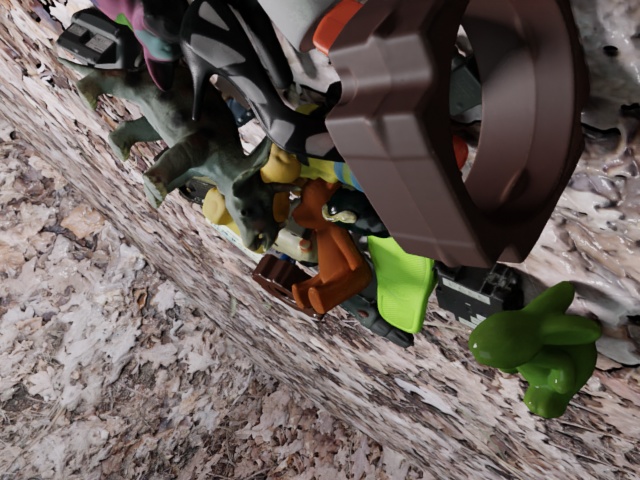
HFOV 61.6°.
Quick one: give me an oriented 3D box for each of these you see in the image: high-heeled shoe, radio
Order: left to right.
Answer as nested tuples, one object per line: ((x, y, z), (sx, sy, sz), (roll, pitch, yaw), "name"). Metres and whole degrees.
((-0.222, -0.123, 1.080), (0.230, 0.073, 0.131), (21, 152, 42), "radio")
((-0.038, -0.175, 0.589), (0.249, 0.145, 0.086), (16, -166, 2), "high-heeled shoe")

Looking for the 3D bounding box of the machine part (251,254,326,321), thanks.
((-0.057, 0.095, 1.073), (0.179, 0.056, 0.179), (30, 165, 9), "machine part")

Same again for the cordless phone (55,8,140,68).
((-0.350, -0.303, 0.945), (0.147, 0.088, 0.184), (29, 169, 23), "cordless phone")

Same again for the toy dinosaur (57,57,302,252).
((-0.188, -0.162, 0.728), (0.405, 0.192, 0.131), (52, 159, 14), "toy dinosaur")

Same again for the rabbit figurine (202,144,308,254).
((-0.072, -0.083, 0.830), (0.122, 0.173, 0.162), (36, -156, 10), "rabbit figurine")

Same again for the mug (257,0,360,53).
((-0.020, -0.245, 0.487), (0.107, 0.081, 0.109), (46, 145, 0), "mug")

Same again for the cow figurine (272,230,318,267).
((-0.067, -0.009, 1.051), (0.195, 0.085, 0.127), (27, 150, 28), "cow figurine")

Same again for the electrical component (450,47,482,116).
((0.134, -0.144, 0.509), (0.094, 0.021, 0.063), (43, 159, -13), "electrical component")

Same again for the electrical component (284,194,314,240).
((-0.037, -0.046, 0.946), (0.102, 0.078, 0.045), (33, -177, 31), "electrical component")

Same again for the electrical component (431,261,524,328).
((0.226, 0.079, 0.770), (0.115, 0.058, 0.134), (27, 157, 33), "electrical component")

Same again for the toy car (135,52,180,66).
((-0.229, -0.281, 0.794), (0.089, 0.053, 0.202), (44, 155, 1), "toy car")

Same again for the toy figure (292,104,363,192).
((0.035, -0.112, 0.665), (0.180, 0.082, 0.089), (30, 147, 34), "toy figure")

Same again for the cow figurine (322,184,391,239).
((0.090, -0.031, 0.681), (0.168, 0.098, 0.068), (18, 114, 34), "cow figurine")

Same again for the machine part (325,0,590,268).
((0.108, -0.098, 0.390), (0.087, 0.201, 0.200), (8, 144, 46), "machine part")

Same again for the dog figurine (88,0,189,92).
((-0.229, -0.293, 0.652), (0.192, 0.108, 0.219), (13, 140, 55), "dog figurine")

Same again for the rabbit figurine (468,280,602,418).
((0.266, 0.133, 0.660), (0.170, 0.159, 0.121), (20, -144, -34), "rabbit figurine")

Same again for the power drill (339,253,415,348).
((0.097, 0.112, 1.043), (0.232, 0.086, 0.207), (35, 167, 18), "power drill")

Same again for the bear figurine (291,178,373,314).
((0.002, -0.004, 0.813), (0.120, 0.132, 0.195), (1, 116, 67), "bear figurine")

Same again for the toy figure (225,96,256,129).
((-0.154, -0.198, 0.840), (0.064, 0.057, 0.155), (4, -172, -46), "toy figure")
